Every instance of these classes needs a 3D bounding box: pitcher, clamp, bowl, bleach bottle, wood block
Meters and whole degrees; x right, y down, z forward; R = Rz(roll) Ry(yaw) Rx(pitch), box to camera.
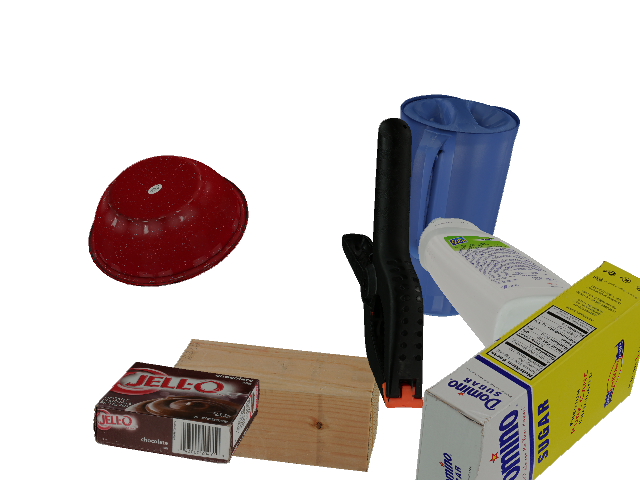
[{"bbox_3d":[0.140,-0.035,1.226,0.149,0.243,0.145,-4,26,-20],"label":"pitcher"},{"bbox_3d":[0.052,0.024,0.802,0.036,0.210,0.165,1,-42,-10],"label":"clamp"},{"bbox_3d":[-0.154,-0.032,1.031,0.162,0.162,0.055,0,-44,13],"label":"bowl"},{"bbox_3d":[0.162,0.033,1.012,0.102,0.068,0.251,1,20,-14],"label":"bleach bottle"},{"bbox_3d":[-0.046,0.170,1.112,0.206,0.091,0.090,6,21,8],"label":"wood block"}]

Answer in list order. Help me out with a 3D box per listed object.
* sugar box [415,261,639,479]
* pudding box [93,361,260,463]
[{"bbox_3d":[0.129,0.091,0.629,0.048,0.093,0.175,28,43,33],"label":"sugar box"},{"bbox_3d":[-0.114,0.137,0.861,0.113,0.039,0.090,9,19,9],"label":"pudding box"}]
